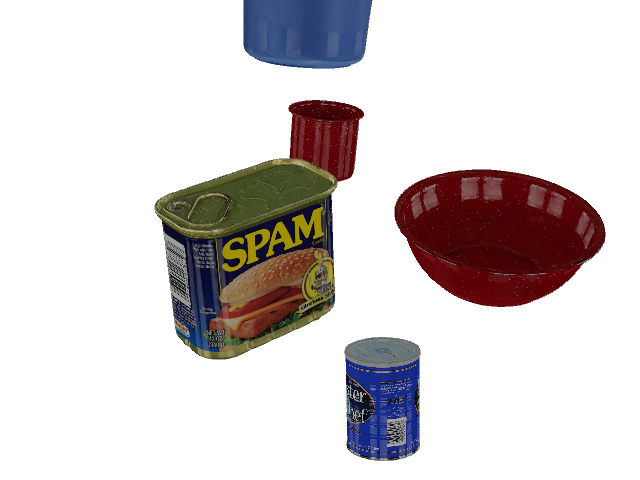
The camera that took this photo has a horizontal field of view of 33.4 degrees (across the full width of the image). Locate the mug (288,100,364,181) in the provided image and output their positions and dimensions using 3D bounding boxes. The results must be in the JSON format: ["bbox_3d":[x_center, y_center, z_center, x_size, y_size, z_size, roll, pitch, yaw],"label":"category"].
[{"bbox_3d":[0.010,-0.125,1.327,0.093,0.081,0.117,15,24,24],"label":"mug"}]

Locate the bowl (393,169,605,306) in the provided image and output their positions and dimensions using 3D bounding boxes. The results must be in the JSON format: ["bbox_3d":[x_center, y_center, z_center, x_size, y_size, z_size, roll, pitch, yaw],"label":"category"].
[{"bbox_3d":[0.136,0.004,0.833,0.162,0.055,0.162,2,31,-1],"label":"bowl"}]

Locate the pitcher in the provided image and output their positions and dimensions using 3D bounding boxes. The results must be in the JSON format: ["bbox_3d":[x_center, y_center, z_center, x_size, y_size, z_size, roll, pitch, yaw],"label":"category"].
[{"bbox_3d":[0.000,-0.271,0.897,0.145,0.243,0.149,7,18,7],"label":"pitcher"}]

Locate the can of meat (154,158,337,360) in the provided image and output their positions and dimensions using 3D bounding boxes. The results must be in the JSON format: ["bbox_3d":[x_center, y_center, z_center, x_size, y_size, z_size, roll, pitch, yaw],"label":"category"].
[{"bbox_3d":[-0.039,0.010,0.610,0.101,0.084,0.058,-21,33,-32],"label":"can of meat"}]

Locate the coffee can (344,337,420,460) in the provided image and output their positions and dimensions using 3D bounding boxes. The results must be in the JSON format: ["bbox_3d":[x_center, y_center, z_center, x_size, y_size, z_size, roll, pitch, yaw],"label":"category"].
[{"bbox_3d":[0.085,0.214,1.457,0.103,0.140,0.103,-1,14,0],"label":"coffee can"}]
